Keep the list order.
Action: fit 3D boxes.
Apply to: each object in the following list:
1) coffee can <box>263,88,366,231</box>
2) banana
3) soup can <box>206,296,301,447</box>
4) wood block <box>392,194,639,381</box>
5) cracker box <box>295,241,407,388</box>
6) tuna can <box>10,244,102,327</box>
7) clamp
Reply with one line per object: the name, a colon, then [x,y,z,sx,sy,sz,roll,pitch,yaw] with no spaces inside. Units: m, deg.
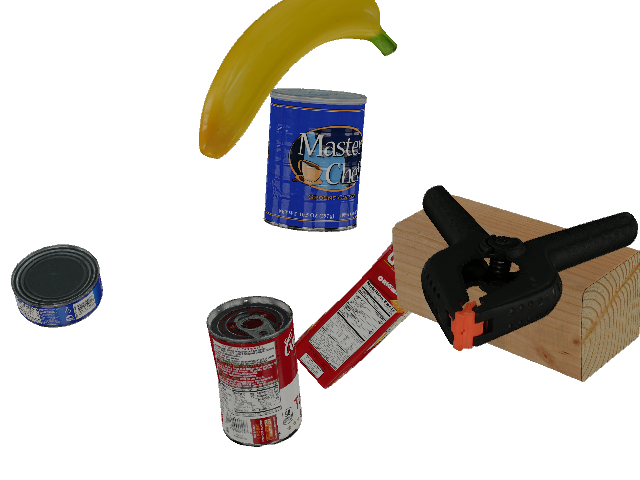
coffee can: [-0.007,-0.088,1.143,0.103,0.140,0.103,4,12,-1]
banana: [-0.016,-0.124,0.707,0.197,0.069,0.037,-35,15,-36]
soup can: [-0.052,0.105,0.854,0.068,0.102,0.068,-4,26,2]
wood block: [0.172,0.036,0.958,0.090,0.090,0.206,-28,34,-36]
cracker box: [0.079,0.063,1.270,0.214,0.072,0.164,-48,-8,32]
tuna can: [-0.259,0.045,1.053,0.086,0.034,0.086,0,43,0]
clamp: [0.119,0.013,0.756,0.165,0.036,0.209,12,29,26]
